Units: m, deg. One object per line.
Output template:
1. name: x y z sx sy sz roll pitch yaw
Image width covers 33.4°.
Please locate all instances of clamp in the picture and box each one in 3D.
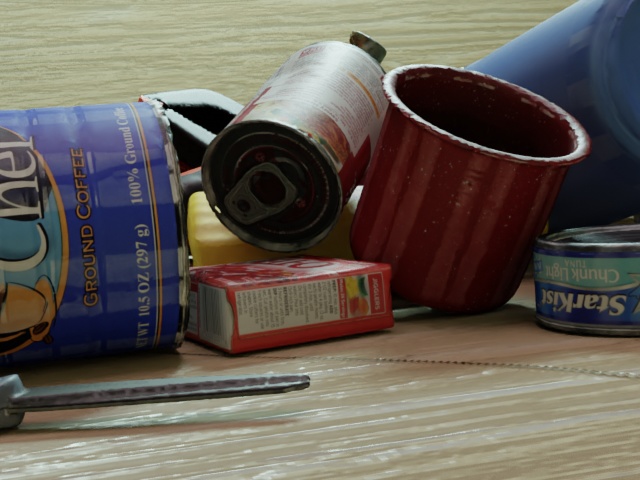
1. clamp: -0.046 -0.066 0.829 0.209 0.036 0.165 9 39 -36

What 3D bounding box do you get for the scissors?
1. scissors: -0.112 0.051 0.304 0.202 0.016 0.096 -3 6 20

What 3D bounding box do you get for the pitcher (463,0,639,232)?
1. pitcher: 0.162 -0.071 0.600 0.145 0.149 0.243 34 -10 -6

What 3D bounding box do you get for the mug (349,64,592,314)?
1. mug: 0.057 -0.028 0.481 0.093 0.082 0.117 1 32 -26

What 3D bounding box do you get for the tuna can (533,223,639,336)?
1. tuna can: 0.127 0.013 0.422 0.086 0.034 0.086 -4 5 0

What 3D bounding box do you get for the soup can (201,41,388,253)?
1. soup can: -0.007 -0.048 0.519 0.069 0.068 0.102 -3 30 23

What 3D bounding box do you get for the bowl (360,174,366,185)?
1. bowl: 0.068 -0.040 0.786 0.162 0.055 0.162 -3 36 2

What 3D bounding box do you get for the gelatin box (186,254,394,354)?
1. gelatin box: -0.021 0.024 0.460 0.073 0.030 0.089 -6 5 -24

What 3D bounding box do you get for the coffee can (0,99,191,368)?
1. coffee can: -0.129 0.000 0.416 0.140 0.103 0.103 -6 5 -17

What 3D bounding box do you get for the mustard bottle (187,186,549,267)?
1. mustard bottle: 0.027 -0.002 0.569 0.191 0.058 0.096 -4 13 -5

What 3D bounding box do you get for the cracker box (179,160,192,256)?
1. cracker box: -0.183 -0.040 0.873 0.164 0.072 0.214 18 -10 -32

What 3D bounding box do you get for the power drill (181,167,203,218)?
1. power drill: -0.105 -0.023 0.694 0.187 0.057 0.185 -28 18 -38
